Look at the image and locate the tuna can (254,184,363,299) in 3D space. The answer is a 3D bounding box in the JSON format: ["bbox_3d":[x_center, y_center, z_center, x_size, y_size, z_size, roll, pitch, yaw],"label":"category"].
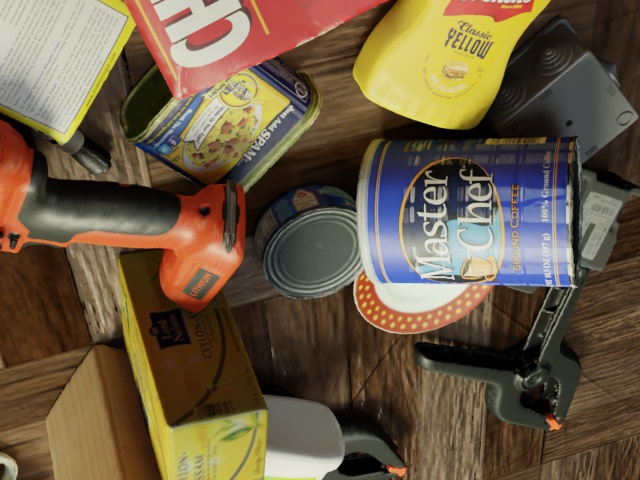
[{"bbox_3d":[-0.005,0.001,0.789,0.086,0.034,0.086,-11,131,-13],"label":"tuna can"}]

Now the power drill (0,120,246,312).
[{"bbox_3d":[-0.153,0.000,0.668,0.187,0.057,0.185,9,152,-22],"label":"power drill"}]

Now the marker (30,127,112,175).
[{"bbox_3d":[-0.175,-0.077,0.664,0.020,0.020,0.121,-39,132,12],"label":"marker"}]

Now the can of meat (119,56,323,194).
[{"bbox_3d":[-0.064,-0.084,0.679,0.102,0.057,0.083,-44,129,17],"label":"can of meat"}]

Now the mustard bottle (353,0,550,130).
[{"bbox_3d":[0.103,-0.165,0.677,0.096,0.058,0.192,14,121,-25],"label":"mustard bottle"}]

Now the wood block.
[{"bbox_3d":[-0.129,0.184,0.776,0.090,0.206,0.090,20,118,-34],"label":"wood block"}]

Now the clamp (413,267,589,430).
[{"bbox_3d":[0.191,0.105,0.955,0.164,0.036,0.209,-35,135,7],"label":"clamp"}]

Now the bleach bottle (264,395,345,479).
[{"bbox_3d":[-0.076,0.238,0.907,0.102,0.068,0.251,12,126,-25],"label":"bleach bottle"}]

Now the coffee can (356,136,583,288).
[{"bbox_3d":[0.105,-0.019,0.732,0.140,0.102,0.103,0,135,17],"label":"coffee can"}]

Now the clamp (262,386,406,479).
[{"bbox_3d":[0.002,0.178,0.940,0.171,0.039,0.120,4,131,-22],"label":"clamp"}]

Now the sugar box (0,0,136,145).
[{"bbox_3d":[-0.196,-0.131,0.582,0.176,0.048,0.093,27,98,-34],"label":"sugar box"}]

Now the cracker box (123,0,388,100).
[{"bbox_3d":[-0.019,-0.195,0.562,0.213,0.072,0.164,-26,114,-1],"label":"cracker box"}]
